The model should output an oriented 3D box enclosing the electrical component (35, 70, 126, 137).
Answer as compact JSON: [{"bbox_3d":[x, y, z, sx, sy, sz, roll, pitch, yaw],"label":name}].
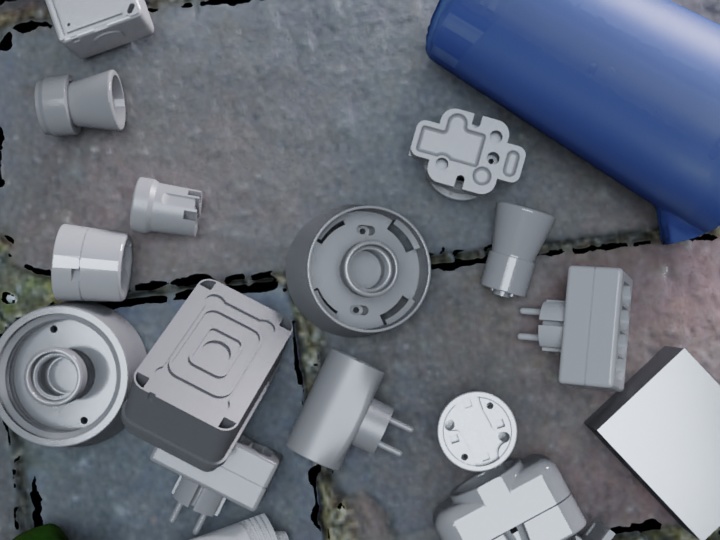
[{"bbox_3d":[-0.204,-0.121,0.786,0.055,0.045,0.045,-5,87,1],"label":"electrical component"}]

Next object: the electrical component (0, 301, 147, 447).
[{"bbox_3d":[-0.210,0.075,0.767,0.108,0.060,0.108,0,87,1],"label":"electrical component"}]

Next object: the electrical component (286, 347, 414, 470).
[{"bbox_3d":[-0.001,0.107,0.770,0.079,0.044,0.077,25,88,2],"label":"electrical component"}]

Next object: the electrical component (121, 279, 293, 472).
[{"bbox_3d":[-0.104,0.072,0.740,0.078,0.057,0.113,27,45,2],"label":"electrical component"}]

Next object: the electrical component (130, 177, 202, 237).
[{"bbox_3d":[-0.141,-0.044,0.784,0.046,0.040,0.040,9,87,-4],"label":"electrical component"}]

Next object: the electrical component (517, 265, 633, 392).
[{"bbox_3d":[0.150,0.041,0.770,0.076,0.047,0.083,3,82,24],"label":"electrical component"}]

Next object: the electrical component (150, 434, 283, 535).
[{"bbox_3d":[-0.110,0.151,0.768,0.083,0.047,0.075,26,89,2],"label":"electrical component"}]

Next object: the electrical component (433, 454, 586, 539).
[{"bbox_3d":[0.102,0.172,0.760,0.095,0.053,0.059,-28,87,-1],"label":"electrical component"}]

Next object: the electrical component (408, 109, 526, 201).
[{"bbox_3d":[0.075,-0.081,0.773,0.078,0.057,0.058,16,87,2],"label":"electrical component"}]

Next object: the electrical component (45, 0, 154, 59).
[{"bbox_3d":[-0.196,-0.210,0.782,0.062,0.061,0.096,-20,87,0],"label":"electrical component"}]

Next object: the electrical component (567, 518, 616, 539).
[{"bbox_3d":[0.160,0.221,0.763,0.064,0.042,0.081,38,89,1],"label":"electrical component"}]

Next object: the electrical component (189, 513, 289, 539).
[{"bbox_3d":[-0.089,0.203,0.762,0.081,0.043,0.043,-15,87,-24],"label":"electrical component"}]

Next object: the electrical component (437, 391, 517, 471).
[{"bbox_3d":[0.082,0.113,0.767,0.055,0.047,0.055,0,87,1],"label":"electrical component"}]

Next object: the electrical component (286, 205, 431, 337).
[{"bbox_3d":[0.000,0.000,0.779,0.099,0.064,0.099,0,88,-13],"label":"electrical component"}]

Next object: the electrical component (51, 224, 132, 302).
[{"bbox_3d":[-0.192,-0.004,0.775,0.047,0.055,0.055,5,87,-3],"label":"electrical component"}]

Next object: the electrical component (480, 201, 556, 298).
[{"bbox_3d":[0.111,-0.013,0.778,0.044,0.044,0.065,16,92,2],"label":"electrical component"}]
